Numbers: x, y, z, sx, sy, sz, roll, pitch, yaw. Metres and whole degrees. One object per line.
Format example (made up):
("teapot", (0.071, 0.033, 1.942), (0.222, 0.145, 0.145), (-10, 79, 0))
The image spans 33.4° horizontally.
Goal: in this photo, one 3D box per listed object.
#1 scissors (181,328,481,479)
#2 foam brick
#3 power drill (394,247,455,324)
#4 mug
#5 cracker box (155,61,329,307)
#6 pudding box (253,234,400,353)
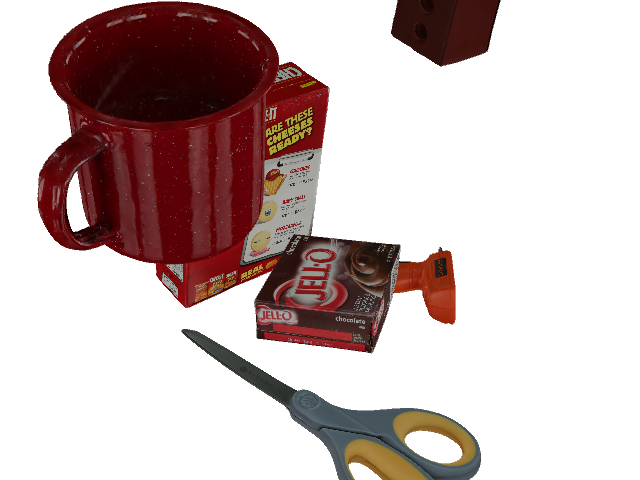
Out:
("scissors", (0.012, 0.096, 0.629), (0.096, 0.016, 0.202), (-20, 46, -34))
("foam brick", (0.089, -0.168, 0.733), (0.051, 0.078, 0.053), (-26, 51, -35))
("power drill", (0.062, 0.061, 1.239), (0.187, 0.057, 0.184), (1, 28, 5))
("mug", (-0.072, -0.037, 0.453), (0.093, 0.081, 0.117), (26, 48, 23))
("cracker box", (-0.083, -0.056, 1.071), (0.163, 0.214, 0.072), (-23, 47, -32))
("pudding box", (0.008, 0.038, 0.813), (0.090, 0.039, 0.113), (7, 26, 12))
